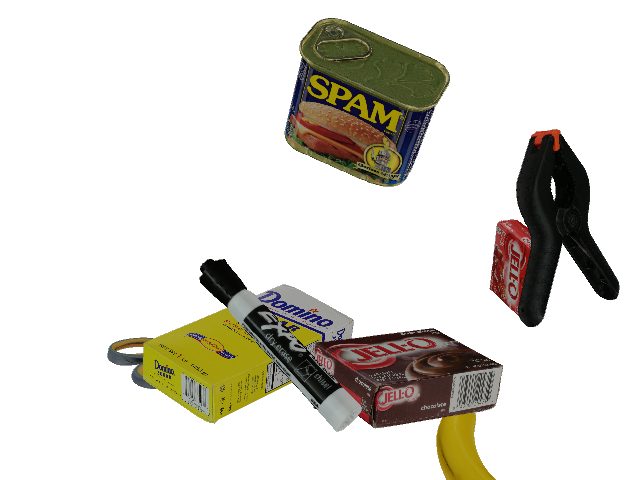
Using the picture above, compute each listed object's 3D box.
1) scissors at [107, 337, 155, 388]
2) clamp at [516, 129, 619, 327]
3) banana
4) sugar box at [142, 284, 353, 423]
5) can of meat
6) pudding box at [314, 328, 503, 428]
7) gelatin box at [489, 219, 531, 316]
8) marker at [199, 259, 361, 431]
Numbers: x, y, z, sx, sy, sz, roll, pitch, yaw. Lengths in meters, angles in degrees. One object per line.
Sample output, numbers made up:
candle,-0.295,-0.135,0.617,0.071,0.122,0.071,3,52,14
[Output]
scissors,-0.130,0.130,1.170,0.201,0.016,0.096,1,26,-20
clamp,0.204,-0.008,0.943,0.120,0.171,0.039,-25,10,-39
banana,0.146,0.212,1.007,0.069,0.037,0.198,8,23,-20
sugar box,-0.062,0.096,0.957,0.093,0.048,0.175,26,35,35
can of meat,0.029,-0.094,0.749,0.102,0.084,0.057,25,48,8
pudding box,0.063,0.100,0.793,0.113,0.039,0.090,-2,16,-30
gelatin box,0.219,0.032,1.172,0.030,0.089,0.073,-10,30,-20
marker,-0.025,0.054,0.583,0.121,0.020,0.020,45,18,19
